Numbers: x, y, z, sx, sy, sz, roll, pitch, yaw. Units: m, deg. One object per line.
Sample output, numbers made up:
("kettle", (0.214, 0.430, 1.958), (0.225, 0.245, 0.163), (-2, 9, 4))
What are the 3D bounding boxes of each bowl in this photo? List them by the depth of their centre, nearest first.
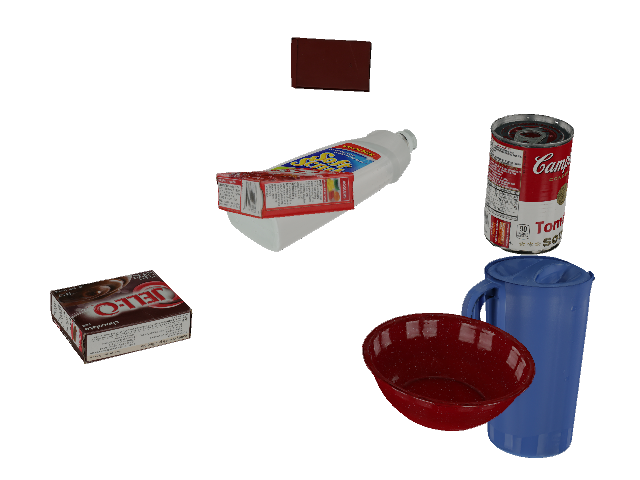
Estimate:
("bowl", (0.118, 0.131, 1.007), (0.162, 0.055, 0.162), (3, 26, -2))

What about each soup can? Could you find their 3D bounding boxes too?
("soup can", (0.175, -0.047, 0.903), (0.068, 0.102, 0.068), (0, 27, 0))

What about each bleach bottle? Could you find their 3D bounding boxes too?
("bleach bottle", (0.013, -0.077, 1.281), (0.250, 0.068, 0.103), (-30, 45, -31))

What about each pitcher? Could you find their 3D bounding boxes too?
("pitcher", (0.261, 0.148, 1.353), (0.149, 0.243, 0.144), (5, 16, 18))

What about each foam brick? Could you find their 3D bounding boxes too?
("foam brick", (0.010, -0.180, 1.091), (0.078, 0.051, 0.053), (2, 11, -7))

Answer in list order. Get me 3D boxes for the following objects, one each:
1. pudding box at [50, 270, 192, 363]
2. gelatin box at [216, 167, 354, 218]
("pudding box", (-0.193, 0.072, 1.035), (0.113, 0.039, 0.090), (-14, 31, -30))
("gelatin box", (-0.027, -0.036, 0.777), (0.073, 0.030, 0.089), (-6, 9, -25))
